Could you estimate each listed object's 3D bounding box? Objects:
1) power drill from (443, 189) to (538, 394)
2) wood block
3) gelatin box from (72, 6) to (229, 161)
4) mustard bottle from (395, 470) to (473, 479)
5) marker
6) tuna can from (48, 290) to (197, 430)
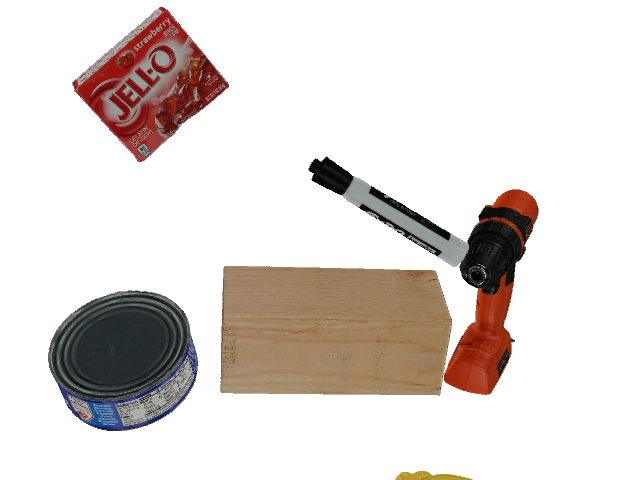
[{"bbox_3d":[0.170,0.058,1.074,0.057,0.188,0.184,17,28,18],"label":"power drill"},{"bbox_3d":[0.010,0.085,1.009,0.206,0.090,0.091,1,30,-6],"label":"wood block"},{"bbox_3d":[-0.124,-0.114,0.780,0.089,0.073,0.030,-41,25,0],"label":"gelatin box"},{"bbox_3d":[0.126,0.248,0.903,0.096,0.058,0.192,-18,27,-28],"label":"mustard bottle"},{"bbox_3d":[0.045,-0.020,0.719,0.121,0.020,0.020,31,-5,-9],"label":"marker"},{"bbox_3d":[-0.118,0.072,0.646,0.086,0.034,0.086,-5,43,4],"label":"tuna can"}]
